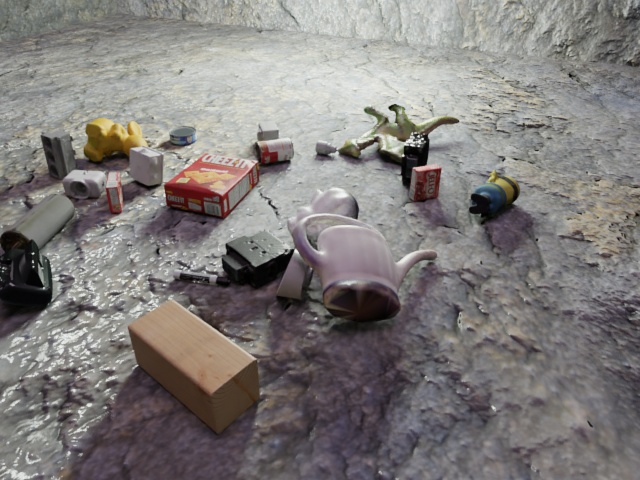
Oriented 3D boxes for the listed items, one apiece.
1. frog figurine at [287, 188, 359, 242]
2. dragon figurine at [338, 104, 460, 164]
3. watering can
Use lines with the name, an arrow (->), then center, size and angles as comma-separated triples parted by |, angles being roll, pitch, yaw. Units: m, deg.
frog figurine -> 0.004, -0.059, 1.175 | 0.159, 0.120, 0.140 | 1, 50, -21
dragon figurine -> 0.259, -0.311, 1.606 | 0.410, 0.119, 0.249 | -2, 50, -2
watering can -> 0.108, 0.055, 0.994 | 0.346, 0.102, 0.230 | 15, 45, -22
